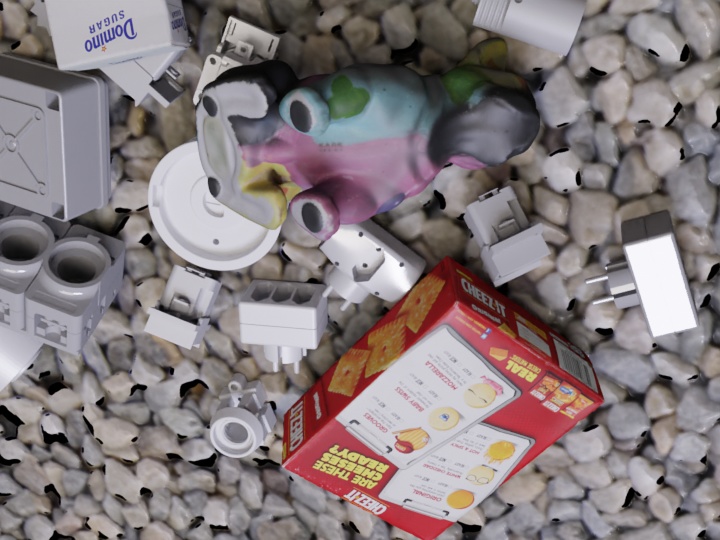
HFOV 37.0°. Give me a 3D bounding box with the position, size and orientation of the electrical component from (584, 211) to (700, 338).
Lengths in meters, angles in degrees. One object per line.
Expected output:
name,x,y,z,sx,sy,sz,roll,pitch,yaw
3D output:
electrical component,0.214,0.008,0.833,0.076,0.047,0.083,-16,111,18

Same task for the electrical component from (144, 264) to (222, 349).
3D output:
electrical component,-0.146,0.029,0.902,0.042,0.081,0.063,21,88,1

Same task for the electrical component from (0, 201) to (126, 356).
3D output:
electrical component,-0.283,-0.005,0.896,0.150,0.089,0.061,21,138,2

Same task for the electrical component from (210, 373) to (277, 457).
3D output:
electrical component,-0.105,0.133,0.951,0.048,0.055,0.066,-14,111,17

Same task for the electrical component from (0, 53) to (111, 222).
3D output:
electrical component,-0.256,-0.106,0.853,0.109,0.056,0.108,18,119,24

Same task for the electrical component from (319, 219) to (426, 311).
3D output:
electrical component,0.000,0.000,0.874,0.077,0.043,0.079,37,115,-7

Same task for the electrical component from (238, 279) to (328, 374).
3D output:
electrical component,-0.064,0.054,0.911,0.066,0.047,0.076,4,115,9

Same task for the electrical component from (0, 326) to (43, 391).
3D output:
electrical component,-0.317,0.064,0.939,0.064,0.099,0.099,43,115,-16

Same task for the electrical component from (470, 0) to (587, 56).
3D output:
electrical component,0.115,-0.186,0.765,0.081,0.043,0.043,19,117,2

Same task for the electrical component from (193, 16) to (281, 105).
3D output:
electrical component,-0.095,-0.145,0.815,0.042,0.063,0.081,23,116,-2

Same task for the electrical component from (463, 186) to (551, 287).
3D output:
electrical component,0.110,-0.027,0.824,0.042,0.081,0.063,-26,80,-4

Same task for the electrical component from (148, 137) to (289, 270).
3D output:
electrical component,-0.107,-0.061,0.858,0.108,0.060,0.108,4,115,9

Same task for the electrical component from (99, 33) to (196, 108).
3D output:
electrical component,-0.165,-0.168,0.830,0.081,0.042,0.064,42,114,-10
